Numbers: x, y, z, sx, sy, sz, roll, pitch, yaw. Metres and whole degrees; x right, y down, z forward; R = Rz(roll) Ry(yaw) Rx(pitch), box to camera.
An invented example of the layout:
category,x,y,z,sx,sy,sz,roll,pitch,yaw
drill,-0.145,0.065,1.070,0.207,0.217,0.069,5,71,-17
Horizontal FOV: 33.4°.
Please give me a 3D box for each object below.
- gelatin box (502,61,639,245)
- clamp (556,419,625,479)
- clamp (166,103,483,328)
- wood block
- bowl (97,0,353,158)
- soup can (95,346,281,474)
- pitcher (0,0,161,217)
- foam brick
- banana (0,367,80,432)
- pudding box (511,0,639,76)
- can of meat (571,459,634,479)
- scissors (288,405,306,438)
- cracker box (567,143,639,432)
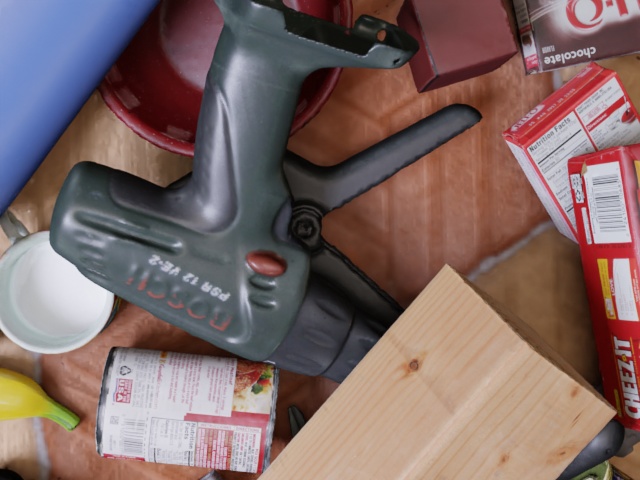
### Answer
category,x,y,z,sx,sy,sz,roll,pitch,yaw
gelatin box,0.163,-0.052,0.655,0.073,0.030,0.089,-39,117,-2
clamp,0.101,0.139,0.649,0.039,0.120,0.172,31,108,-24
clamp,-0.004,0.001,0.658,0.210,0.036,0.164,-1,97,0
wood block,0.048,0.129,0.592,0.090,0.091,0.206,35,99,-34
bowl,-0.059,-0.130,0.636,0.162,0.055,0.162,1,97,6
soup can,-0.078,0.102,0.640,0.102,0.068,0.068,6,90,-3
pitcher,-0.182,-0.115,0.566,0.149,0.145,0.243,34,105,-36
foam brick,0.080,-0.124,0.641,0.051,0.078,0.053,-17,92,-1
banana,-0.250,0.124,0.646,0.197,0.037,0.069,-23,92,-3
pudding box,0.176,-0.157,0.664,0.113,0.039,0.090,-13,93,-2
can of meat,0.176,0.167,0.638,0.084,0.102,0.057,35,90,-6
scissors,0.029,0.204,0.673,0.096,0.016,0.202,-1,91,-4
cracker box,0.263,0.011,0.635,0.213,0.072,0.164,-11,92,-18
